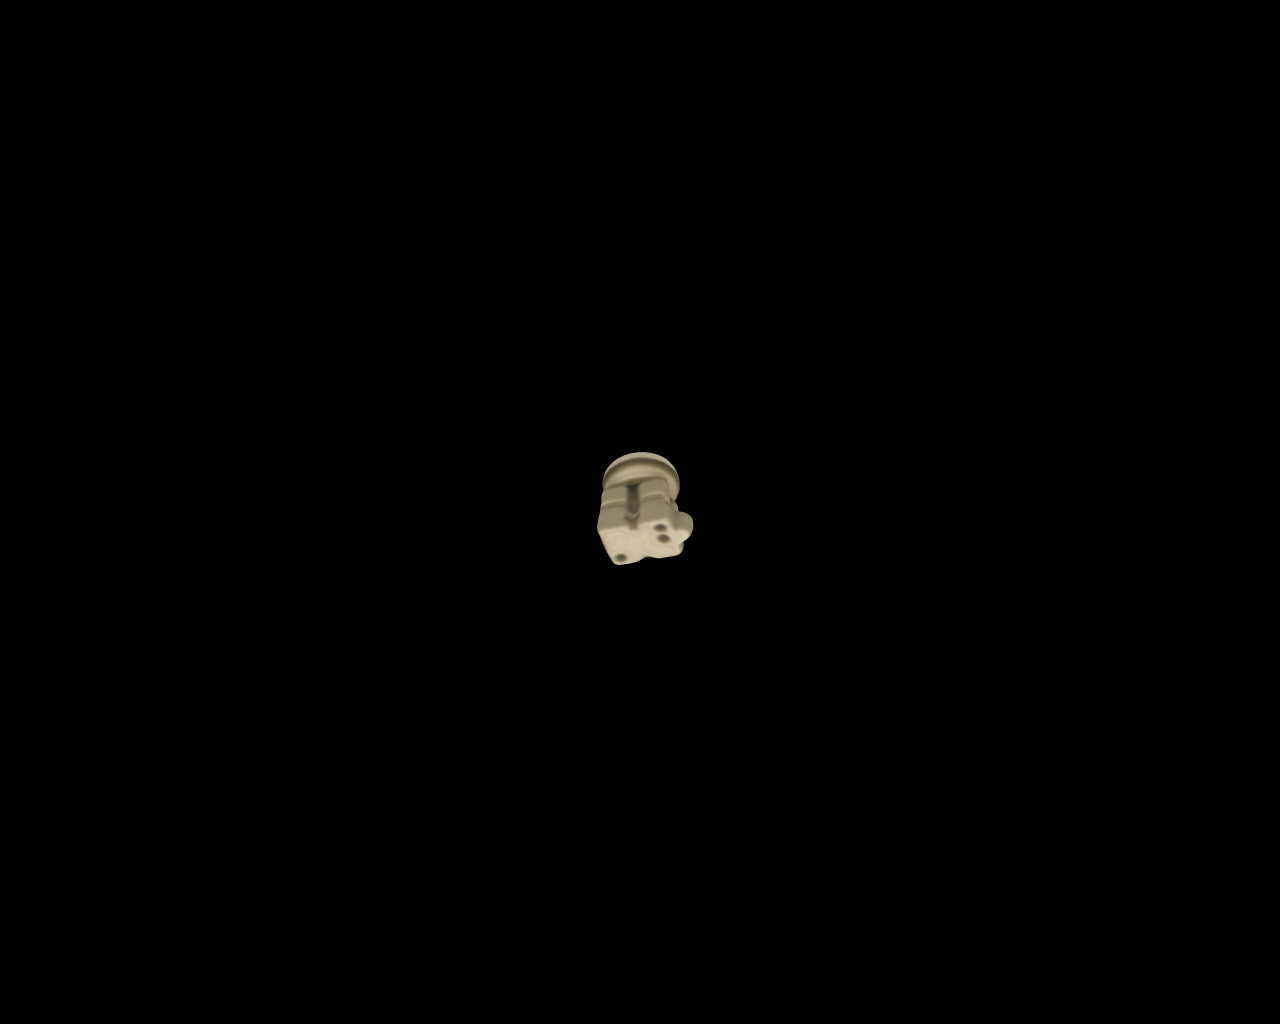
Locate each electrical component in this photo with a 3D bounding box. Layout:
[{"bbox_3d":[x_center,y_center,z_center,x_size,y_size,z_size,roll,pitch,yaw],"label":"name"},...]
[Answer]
[{"bbox_3d":[0.001,-0.003,0.650,0.066,0.055,0.048,-10,-43,11],"label":"electrical component"}]
